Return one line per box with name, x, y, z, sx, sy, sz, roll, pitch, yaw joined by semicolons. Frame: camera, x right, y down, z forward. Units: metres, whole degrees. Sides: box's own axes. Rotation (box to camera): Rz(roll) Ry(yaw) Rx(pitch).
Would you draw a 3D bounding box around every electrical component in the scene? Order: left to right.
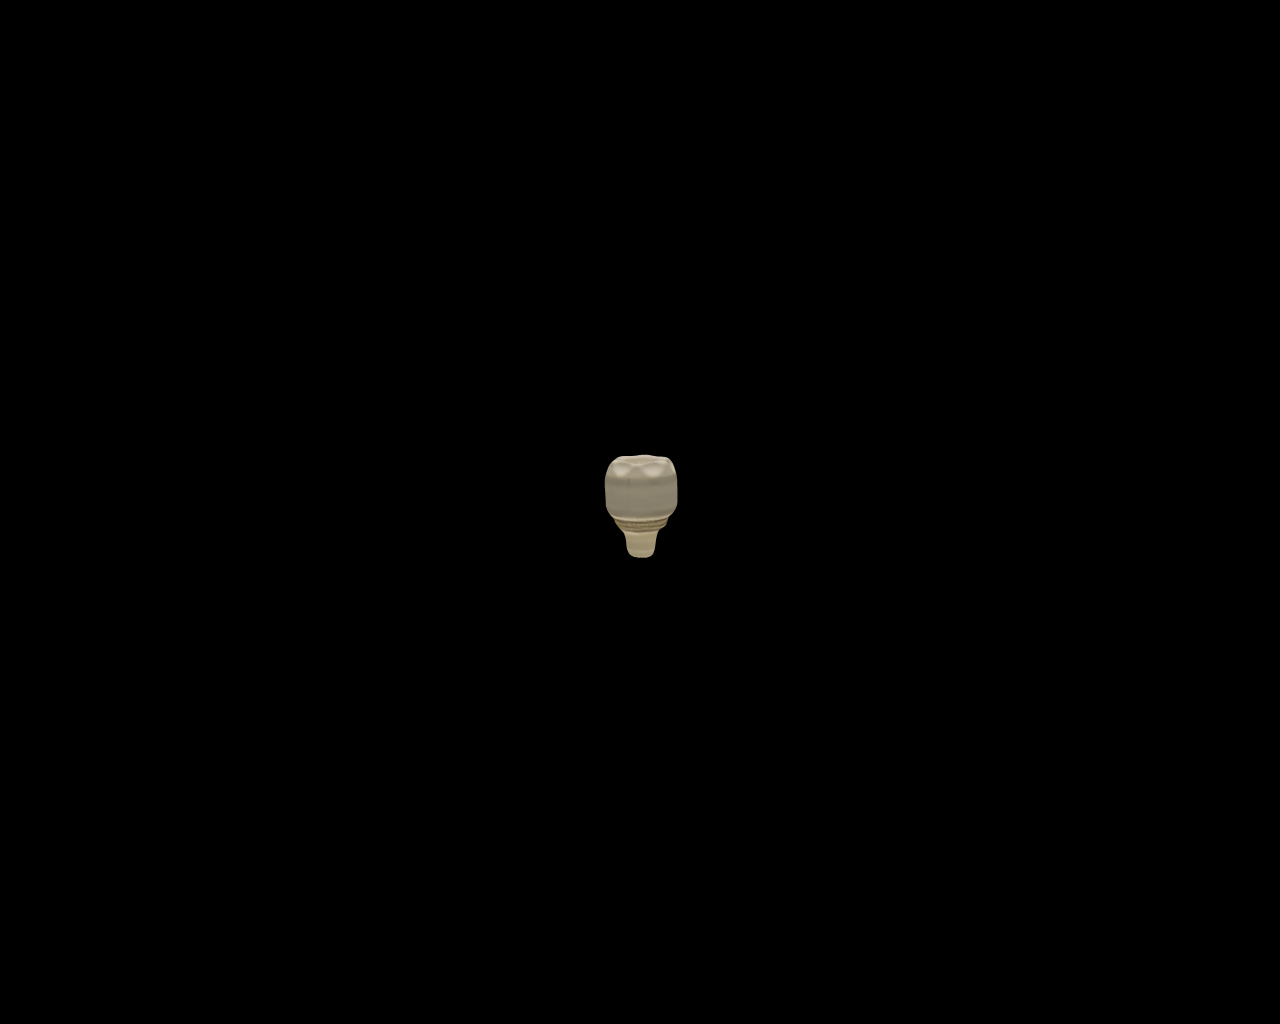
electrical component;0.001;-0.003;0.650;0.043;0.062;0.043;0;11;0
